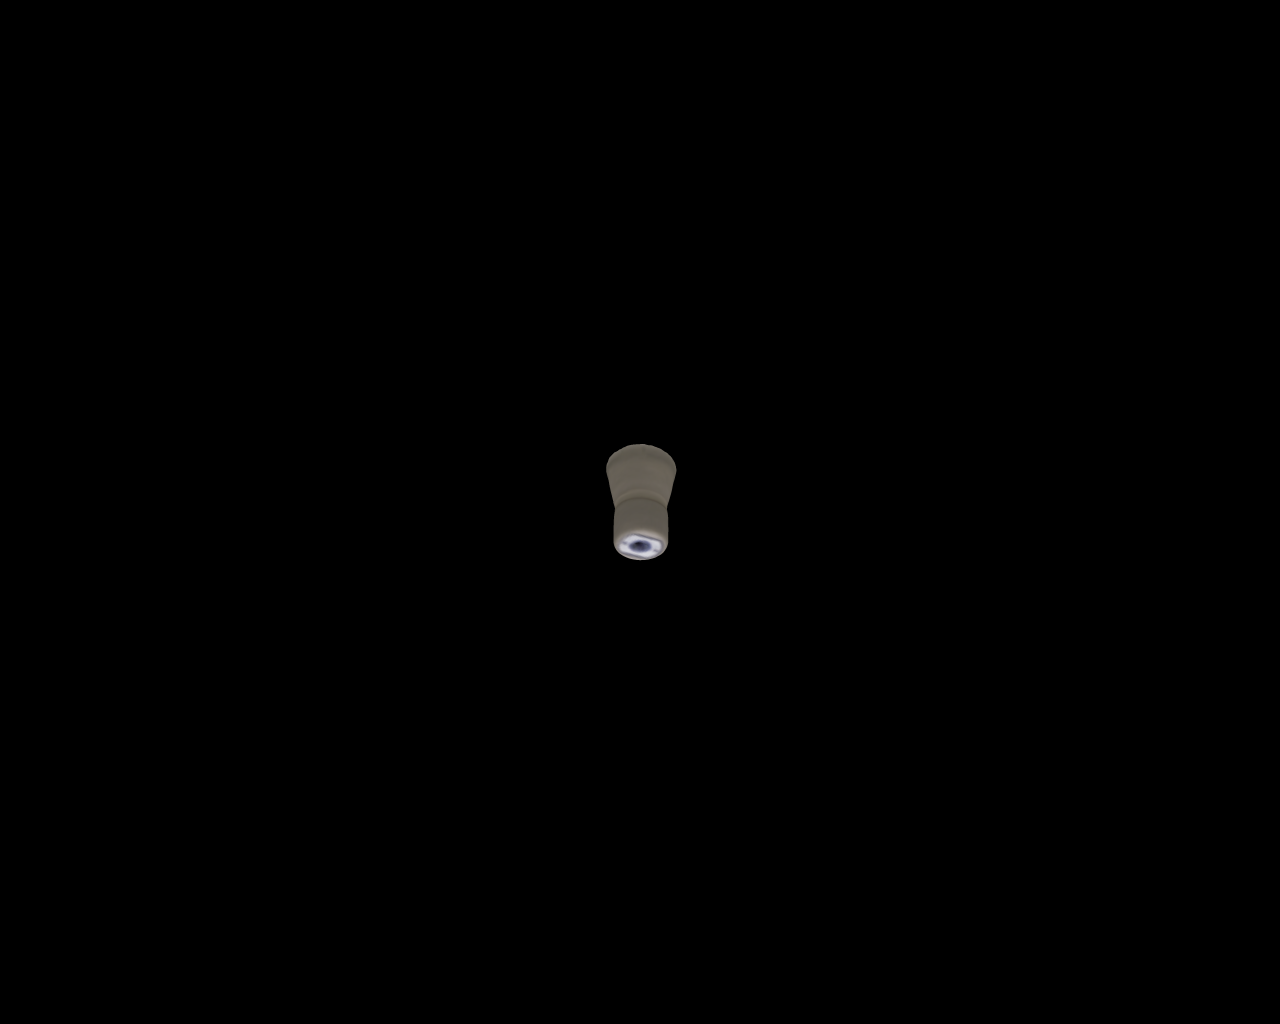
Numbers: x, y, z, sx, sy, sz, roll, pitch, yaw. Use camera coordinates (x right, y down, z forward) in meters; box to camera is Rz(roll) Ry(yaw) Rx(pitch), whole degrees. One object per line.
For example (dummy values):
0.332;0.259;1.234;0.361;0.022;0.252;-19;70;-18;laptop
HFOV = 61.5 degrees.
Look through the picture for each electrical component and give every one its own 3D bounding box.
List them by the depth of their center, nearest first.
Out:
0.001;-0.003;0.650;0.044;0.065;0.044;0;-38;0;electrical component
